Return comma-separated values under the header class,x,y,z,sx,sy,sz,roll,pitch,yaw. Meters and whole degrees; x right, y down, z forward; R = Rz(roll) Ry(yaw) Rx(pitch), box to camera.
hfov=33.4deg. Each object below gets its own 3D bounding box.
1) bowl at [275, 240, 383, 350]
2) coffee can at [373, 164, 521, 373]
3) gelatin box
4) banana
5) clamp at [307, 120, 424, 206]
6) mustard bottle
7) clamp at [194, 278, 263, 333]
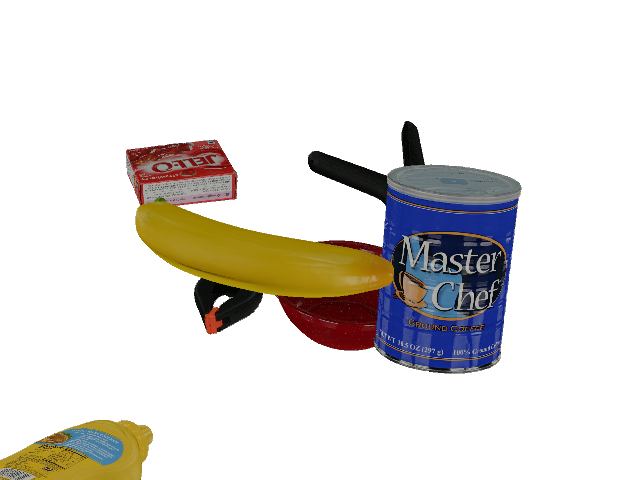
class,x,y,z,sx,sy,sz,roll,pitch,yaw
bowl,0.027,0.061,1.057,0.162,0.055,0.162,4,29,-2
coffee can,0.098,0.020,0.836,0.103,0.140,0.103,3,16,-1
gelatin box,-0.126,-0.061,0.967,0.089,0.030,0.073,-8,31,-16
banana,-0.052,0.003,0.687,0.198,0.037,0.069,18,35,29
clamp,0.094,-0.056,1.244,0.164,0.036,0.210,-16,52,-28
mustard bottle,-0.200,0.188,0.853,0.096,0.058,0.191,6,15,29
clamp,-0.089,0.044,1.251,0.120,0.039,0.171,-2,40,11
